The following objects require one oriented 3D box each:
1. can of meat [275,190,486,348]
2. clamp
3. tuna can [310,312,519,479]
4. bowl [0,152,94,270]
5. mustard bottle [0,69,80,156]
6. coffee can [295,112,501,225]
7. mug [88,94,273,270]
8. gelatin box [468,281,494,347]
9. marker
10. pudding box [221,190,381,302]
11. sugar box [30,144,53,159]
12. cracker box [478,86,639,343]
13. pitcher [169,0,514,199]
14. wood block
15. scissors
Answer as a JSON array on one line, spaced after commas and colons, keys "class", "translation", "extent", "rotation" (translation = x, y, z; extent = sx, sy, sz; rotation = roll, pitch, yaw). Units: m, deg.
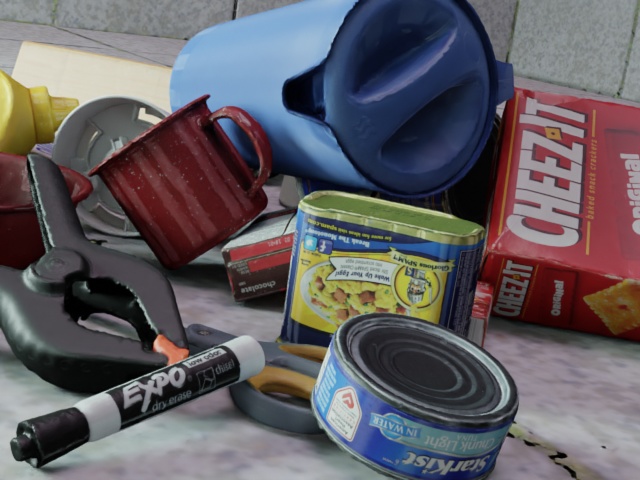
[{"class": "can of meat", "translation": [0.032, 0.025, 0.561], "extent": [0.102, 0.084, 0.057], "rotation": [12, 14, 17]}, {"class": "clamp", "translation": [-0.123, 0.016, 0.515], "extent": [0.171, 0.039, 0.120], "rotation": [26, 51, 16]}, {"class": "tuna can", "translation": [0.041, 0.067, 0.460], "extent": [0.086, 0.034, 0.086], "rotation": [16, 23, -7]}, {"class": "bowl", "translation": [-0.218, -0.014, 0.633], "extent": [0.162, 0.055, 0.162], "rotation": [8, 13, -2]}, {"class": "mustard bottle", "translation": [-0.262, -0.078, 0.734], "extent": [0.191, 0.058, 0.096], "rotation": [-9, 59, -15]}, {"class": "coffee can", "translation": [0.065, -0.055, 0.835], "extent": [0.141, 0.103, 0.102], "rotation": [8, 10, 38]}, {"class": "mug", "translation": [-0.078, -0.040, 0.677], "extent": [0.117, 0.081, 0.093], "rotation": [-30, 8, 29]}, {"class": "gelatin box", "translation": [0.056, 0.039, 0.634], "extent": [0.089, 0.030, 0.073], "rotation": [11, 15, 10]}, {"class": "marker", "translation": [-0.072, 0.065, 0.437], "extent": [0.020, 0.020, 0.120], "rotation": [20, 26, 40]}, {"class": "pudding box", "translation": [-0.005, 0.001, 0.675], "extent": [0.090, 0.039, 0.113], "rotation": [-13, 11, 12]}, {"class": "sugar box", "translation": [-0.265, -0.076, 0.818], "extent": [0.176, 0.048, 0.093], "rotation": [18, 12, -4]}, {"class": "cracker box", "translation": [0.218, -0.013, 0.704], "extent": [0.214, 0.072, 0.164], "rotation": [11, 48, 6]}, {"class": "pitcher", "translation": [0.004, -0.102, 0.736], "extent": [0.149, 0.145, 0.243], "rotation": [42, -17, -30]}, {"class": "wood block", "translation": [-0.160, -0.101, 0.913], "extent": [0.206, 0.091, 0.090], "rotation": [14, -5, 23]}, {"class": "scissors", "translation": [-0.058, 0.057, 0.521], "extent": [0.202, 0.016, 0.096], "rotation": [11, 13, 14]}]
